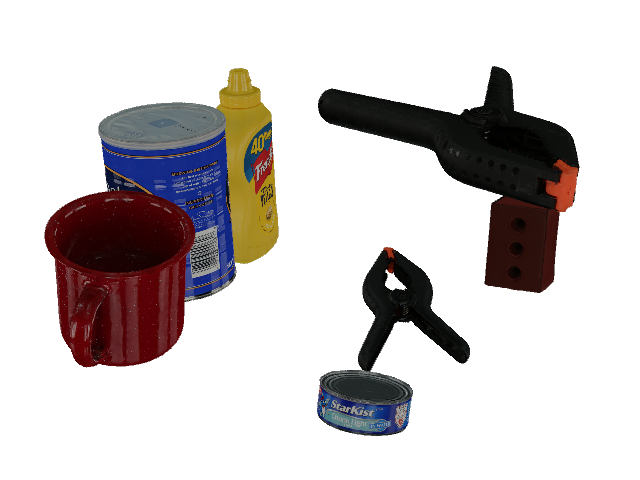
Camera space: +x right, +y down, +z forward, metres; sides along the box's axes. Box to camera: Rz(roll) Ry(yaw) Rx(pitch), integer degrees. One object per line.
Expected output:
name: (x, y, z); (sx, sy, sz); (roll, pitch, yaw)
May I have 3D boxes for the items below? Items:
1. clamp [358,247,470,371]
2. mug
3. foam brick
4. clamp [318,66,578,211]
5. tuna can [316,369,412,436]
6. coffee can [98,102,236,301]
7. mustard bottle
clamp: (0.101, 0.077, 1.184); (0.120, 0.171, 0.039); (5, -43, -5)
mug: (-0.130, 0.033, 0.679); (0.093, 0.081, 0.117); (10, 36, 5)
foam brick: (0.180, 0.002, 0.951); (0.053, 0.078, 0.051); (8, 16, 24)
clamp: (0.101, -0.074, 0.746); (0.164, 0.036, 0.210); (-9, 30, -16)
tuna can: (0.040, 0.147, 0.973); (0.086, 0.034, 0.086); (6, 11, -1)
coffee can: (-0.125, -0.033, 0.888); (0.103, 0.140, 0.103); (-2, 24, 1)
mustard bottle: (-0.078, -0.080, 1.084); (0.058, 0.192, 0.096); (7, 26, 19)
